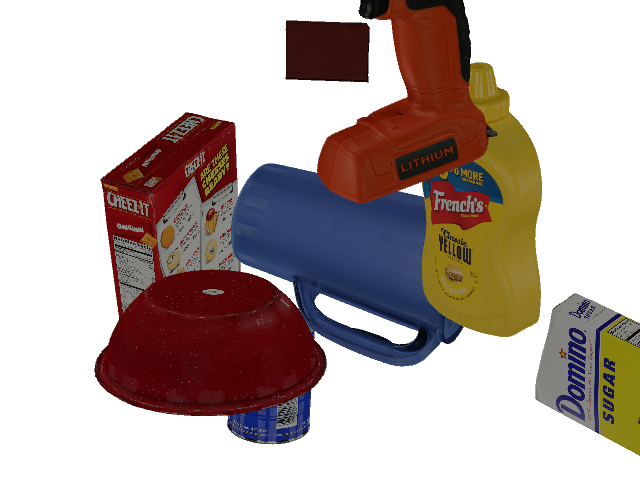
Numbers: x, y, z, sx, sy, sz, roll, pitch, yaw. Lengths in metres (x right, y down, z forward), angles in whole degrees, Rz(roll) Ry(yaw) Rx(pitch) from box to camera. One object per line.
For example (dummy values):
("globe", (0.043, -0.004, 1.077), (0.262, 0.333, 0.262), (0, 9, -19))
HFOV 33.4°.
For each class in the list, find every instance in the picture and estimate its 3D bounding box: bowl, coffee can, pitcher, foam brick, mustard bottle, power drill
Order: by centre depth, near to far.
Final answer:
("power drill", (0.030, -0.118, 0.590), (0.184, 0.188, 0.057), (-20, 36, -22))
("bowl", (-0.075, 0.061, 0.737), (0.162, 0.055, 0.162), (1, 18, -1))
("mustard bottle", (0.113, -0.032, 0.756), (0.058, 0.192, 0.096), (-21, 32, -30))
("foam brick", (0.006, -0.175, 0.987), (0.078, 0.051, 0.053), (2, 15, -1))
("pitcher", (0.034, 0.013, 1.046), (0.243, 0.145, 0.149), (17, 22, 20))
("coffee can", (-0.060, 0.160, 1.289), (0.103, 0.140, 0.103), (3, 17, -1))

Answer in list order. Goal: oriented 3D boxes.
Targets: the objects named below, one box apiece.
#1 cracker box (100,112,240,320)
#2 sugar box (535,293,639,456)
("cracker box", (-0.155, -0.006, 1.144), (0.072, 0.214, 0.164), (15, 37, 21))
("sugar box", (0.256, 0.120, 0.832), (0.176, 0.093, 0.048), (25, 34, 32))
